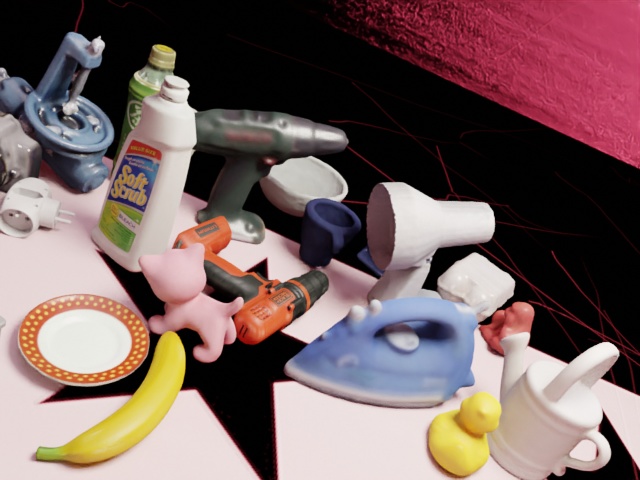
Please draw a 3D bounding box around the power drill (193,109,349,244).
[{"bbox_3d":[-0.095,-0.101,0.858,0.230,0.208,0.075,12,33,-22],"label":"power drill"}]

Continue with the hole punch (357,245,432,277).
[{"bbox_3d":[0.132,0.013,0.966,0.108,0.091,0.101,39,33,22],"label":"hole punch"}]

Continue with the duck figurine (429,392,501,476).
[{"bbox_3d":[0.180,0.222,0.683,0.077,0.086,0.105,35,32,16],"label":"duck figurine"}]

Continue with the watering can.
[{"bbox_3d":[0.283,0.190,0.700,0.172,0.194,0.101,38,33,21],"label":"watering can"}]

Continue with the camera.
[{"bbox_3d":[-0.445,-0.106,0.717,0.143,0.101,0.137,20,31,-9],"label":"camera"}]

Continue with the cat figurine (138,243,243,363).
[{"bbox_3d":[-0.147,0.061,0.660,0.127,0.117,0.067,28,30,4],"label":"cat figurine"}]

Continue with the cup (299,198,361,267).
[{"bbox_3d":[0.008,0.003,0.886,0.092,0.095,0.117,14,32,-18],"label":"cup"}]

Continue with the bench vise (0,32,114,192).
[{"bbox_3d":[-0.376,-0.196,0.788,0.207,0.219,0.121,22,30,-5],"label":"bench vise"}]

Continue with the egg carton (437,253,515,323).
[{"bbox_3d":[0.265,0.081,0.979,0.107,0.069,0.151,38,33,21],"label":"egg carton"}]

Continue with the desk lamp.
[{"bbox_3d":[0.145,0.025,0.836,0.204,0.213,0.117,11,33,-23],"label":"desk lamp"}]

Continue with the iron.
[{"bbox_3d":[0.094,0.122,0.719,0.259,0.141,0.118,7,35,-28],"label":"iron"}]

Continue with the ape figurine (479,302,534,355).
[{"bbox_3d":[0.302,0.135,0.902,0.076,0.092,0.078,35,32,16],"label":"ape figurine"}]

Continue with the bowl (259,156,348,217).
[{"bbox_3d":[-0.040,-0.090,1.015,0.168,0.074,0.167,19,31,-11],"label":"bowl"}]
